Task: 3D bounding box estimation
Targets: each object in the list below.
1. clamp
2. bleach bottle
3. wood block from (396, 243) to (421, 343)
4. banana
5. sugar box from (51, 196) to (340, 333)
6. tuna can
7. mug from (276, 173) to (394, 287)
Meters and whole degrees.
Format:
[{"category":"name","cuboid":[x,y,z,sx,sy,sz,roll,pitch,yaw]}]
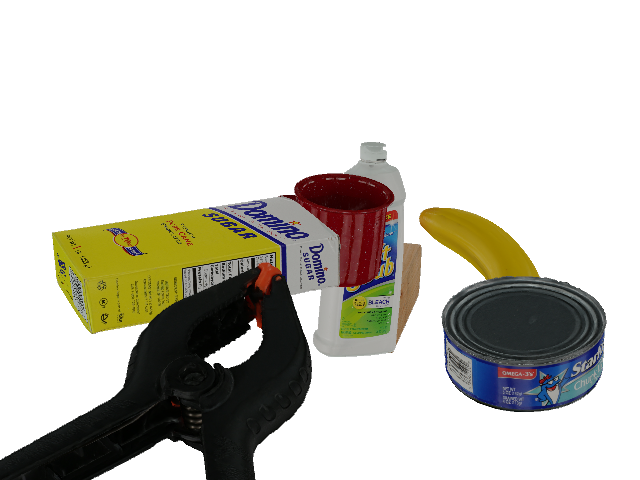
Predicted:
[{"category":"clamp","cuboid":[-0.045,0.075,0.439,0.120,0.039,0.171,25,48,19]},{"category":"bleach bottle","cuboid":[0.048,0.009,1.266,0.102,0.251,0.068,-2,16,-17]},{"category":"wood block","cuboid":[0.085,0.076,1.551,0.091,0.090,0.206,6,21,13]},{"category":"banana","cuboid":[0.130,0.022,0.835,0.069,0.037,0.198,-7,33,-4]},{"category":"sugar box","cuboid":[-0.084,0.012,0.727,0.176,0.048,0.093,-13,26,-23]},{"category":"tuna can","cuboid":[0.109,0.055,0.573,0.086,0.034,0.086,-5,28,2]},{"category":"mug","cuboid":[0.007,-0.010,1.002,0.117,0.081,0.093,8,25,7]}]
